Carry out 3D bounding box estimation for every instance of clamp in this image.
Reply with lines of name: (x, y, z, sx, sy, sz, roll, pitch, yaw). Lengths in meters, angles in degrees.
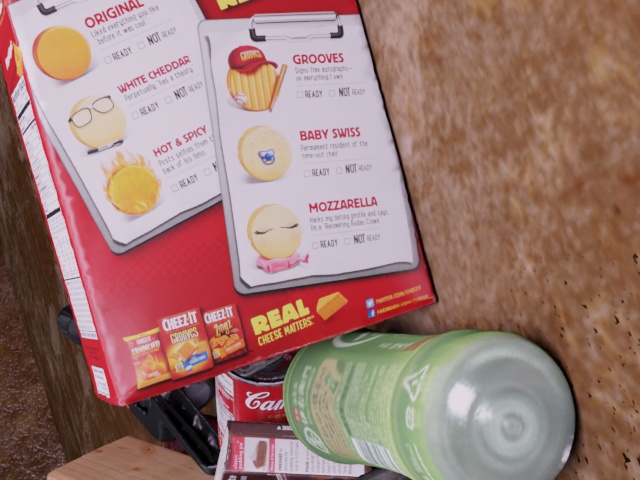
clamp: (-0.123, 0.119, 0.834, 0.164, 0.036, 0.210, 64, 158, 13)

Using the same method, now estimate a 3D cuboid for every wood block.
wood block: (-0.103, 0.226, 0.805, 0.206, 0.090, 0.091, 9, 107, 37)

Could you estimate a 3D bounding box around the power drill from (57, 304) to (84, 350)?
power drill: (-0.207, 0.040, 1.048, 0.185, 0.057, 0.188, 16, 124, 37)

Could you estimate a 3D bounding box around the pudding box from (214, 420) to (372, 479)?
pudding box: (-0.021, 0.155, 0.672, 0.114, 0.090, 0.039, 103, 167, -51)

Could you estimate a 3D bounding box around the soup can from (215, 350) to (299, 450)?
soup can: (-0.035, 0.102, 0.705, 0.068, 0.068, 0.102, 54, 152, 42)

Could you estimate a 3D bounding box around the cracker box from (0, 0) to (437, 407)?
cracker box: (-0.053, -0.048, 0.506, 0.072, 0.164, 0.214, -12, 94, 67)

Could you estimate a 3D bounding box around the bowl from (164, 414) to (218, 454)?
bowl: (-0.083, 0.215, 0.926, 0.162, 0.055, 0.162, 49, 148, 47)
